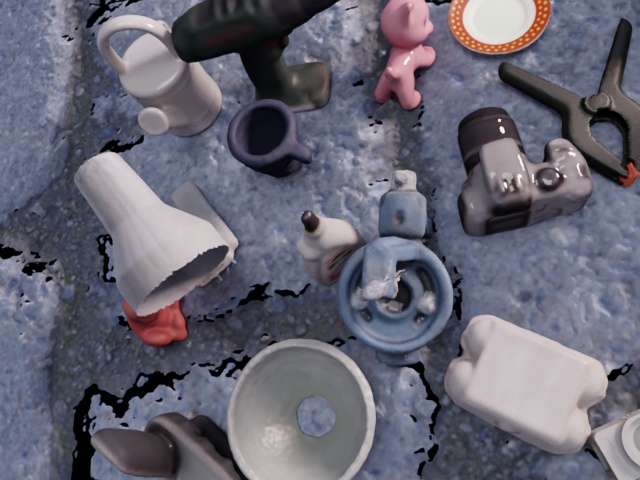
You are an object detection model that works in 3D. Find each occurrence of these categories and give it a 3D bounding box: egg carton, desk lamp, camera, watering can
[{"bbox_3d":[0.211,0.149,0.597,0.150,0.069,0.107,22,80,20],"label":"egg carton"},{"bbox_3d":[-0.184,-0.005,0.673,0.118,0.214,0.203,-40,67,0],"label":"desk lamp"},{"bbox_3d":[0.219,-0.090,0.654,0.143,0.101,0.137,-14,70,10],"label":"camera"},{"bbox_3d":[-0.212,-0.220,0.759,0.101,0.194,0.172,-31,68,4],"label":"watering can"}]

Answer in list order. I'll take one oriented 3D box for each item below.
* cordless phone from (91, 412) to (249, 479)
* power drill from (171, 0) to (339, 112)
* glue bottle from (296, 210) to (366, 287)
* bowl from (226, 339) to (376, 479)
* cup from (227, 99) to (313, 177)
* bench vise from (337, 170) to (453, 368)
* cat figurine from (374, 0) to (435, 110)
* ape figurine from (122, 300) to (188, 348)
[{"bbox_3d":[-0.153,0.248,0.599,0.147,0.185,0.094,29,82,21],"label":"cordless phone"},{"bbox_3d":[-0.055,-0.244,0.717,0.229,0.209,0.075,-7,71,13],"label":"power drill"},{"bbox_3d":[0.006,0.002,0.642,0.078,0.173,0.037,-44,67,-1],"label":"glue bottle"},{"bbox_3d":[-0.015,0.198,0.638,0.167,0.075,0.167,-4,72,14],"label":"bowl"},{"bbox_3d":[-0.051,-0.115,0.737,0.117,0.095,0.092,28,82,21],"label":"cup"},{"bbox_3d":[0.065,0.019,0.595,0.121,0.220,0.207,-15,69,10],"label":"bench vise"},{"bbox_3d":[0.104,-0.250,0.726,0.067,0.118,0.128,14,77,19],"label":"cat figurine"},{"bbox_3d":[-0.213,0.091,0.716,0.076,0.092,0.078,16,78,19],"label":"ape figurine"}]
